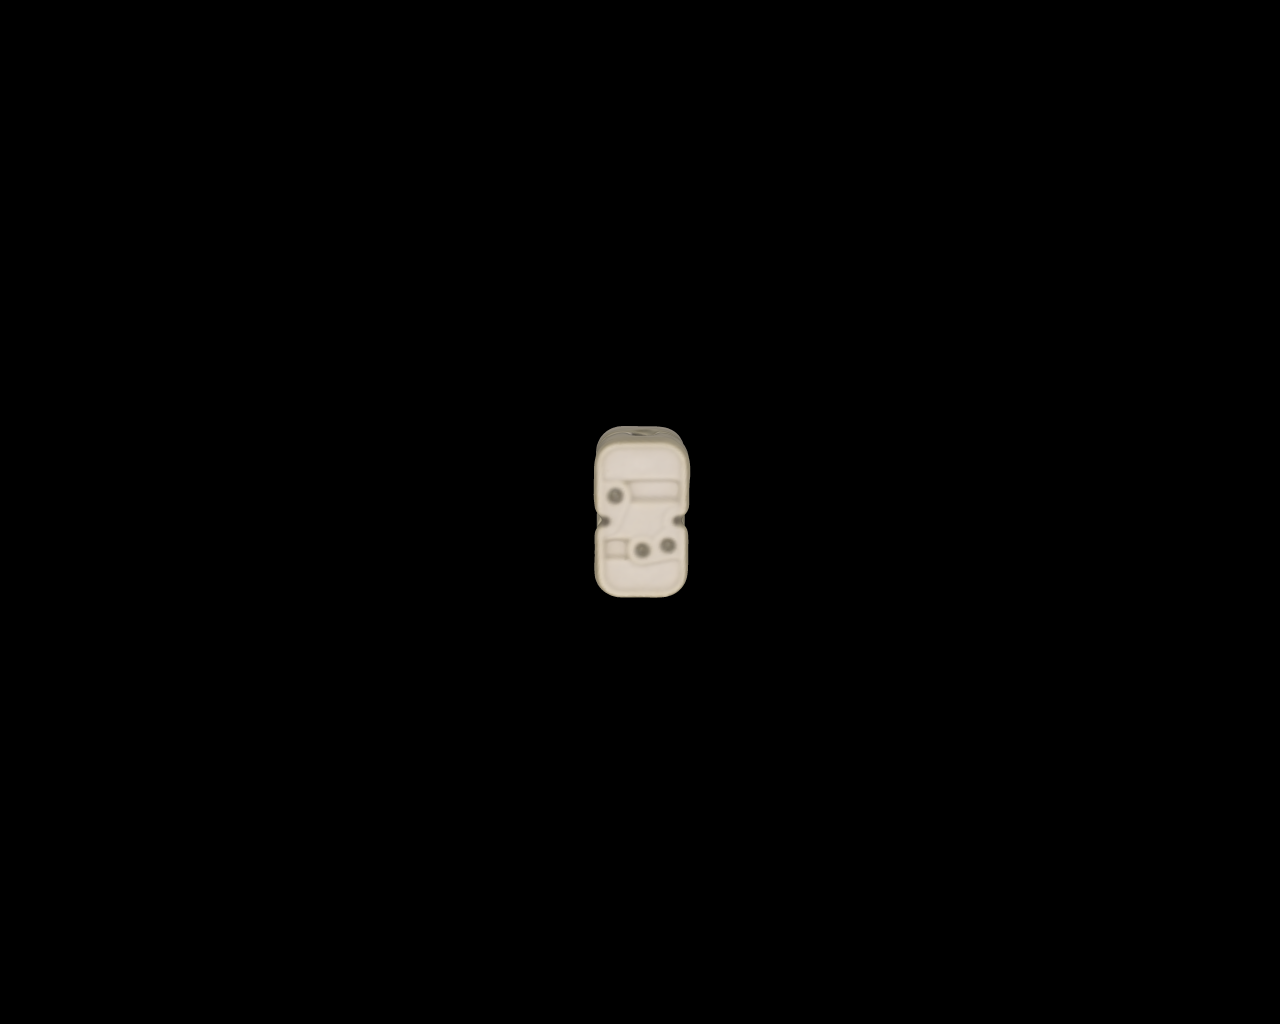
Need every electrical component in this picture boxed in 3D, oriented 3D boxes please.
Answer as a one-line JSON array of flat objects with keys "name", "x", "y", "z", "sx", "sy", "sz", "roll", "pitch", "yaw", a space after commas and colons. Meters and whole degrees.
[{"name": "electrical component", "x": 0.001, "y": -0.003, "z": 0.650, "sx": 0.054, "sy": 0.095, "sz": 0.059, "roll": 0, "pitch": 16, "yaw": 0}]
